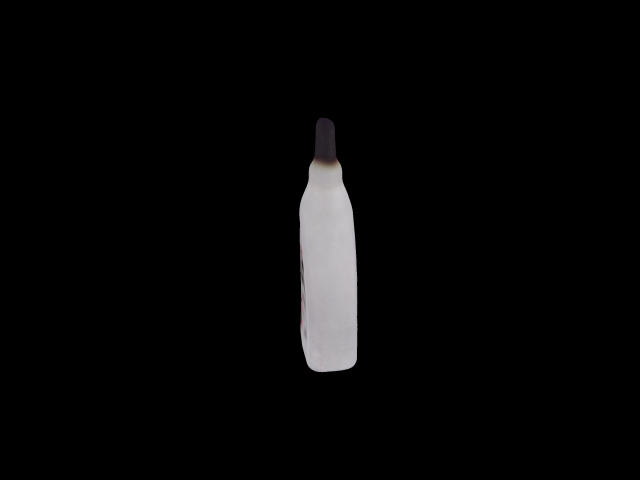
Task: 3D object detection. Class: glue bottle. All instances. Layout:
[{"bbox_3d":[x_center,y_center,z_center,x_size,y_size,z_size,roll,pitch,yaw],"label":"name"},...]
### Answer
[{"bbox_3d":[0.004,0.001,0.400,0.037,0.173,0.078,-4,24,-9],"label":"glue bottle"}]
